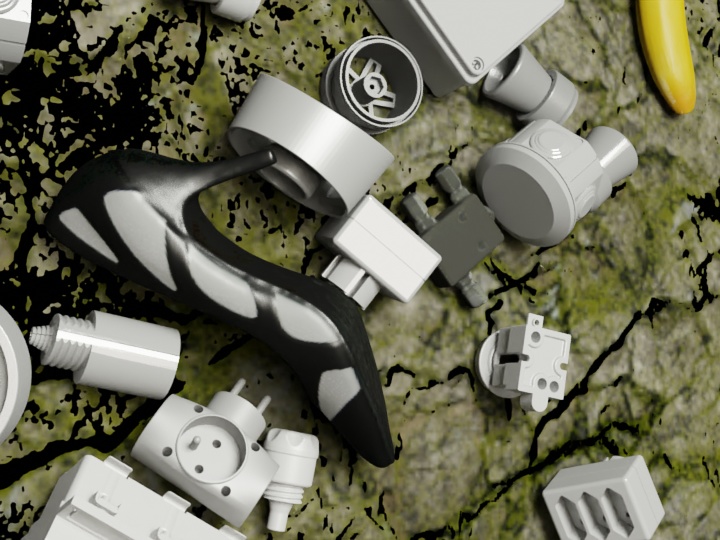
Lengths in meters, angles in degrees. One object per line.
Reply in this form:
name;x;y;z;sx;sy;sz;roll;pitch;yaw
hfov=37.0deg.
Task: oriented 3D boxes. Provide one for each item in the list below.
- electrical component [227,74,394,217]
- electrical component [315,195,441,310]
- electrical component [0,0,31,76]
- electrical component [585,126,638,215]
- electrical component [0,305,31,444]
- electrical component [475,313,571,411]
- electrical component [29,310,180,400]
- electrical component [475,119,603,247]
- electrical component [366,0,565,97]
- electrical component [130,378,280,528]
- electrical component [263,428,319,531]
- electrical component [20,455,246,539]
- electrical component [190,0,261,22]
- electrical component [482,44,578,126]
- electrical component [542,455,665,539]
electrical component;-0.031;-0.080;0.667;0.099;0.099;0.064;38;76;-17
electrical component;0.000;0.000;0.700;0.066;0.047;0.076;40;83;-16
electrical component;-0.215;-0.147;0.593;0.051;0.080;0.080;4;83;-31
electrical component;0.170;-0.072;0.790;0.055;0.045;0.045;-42;103;-23
electrical component;-0.229;0.057;0.563;0.108;0.060;0.108;1;88;-15
electrical component;0.111;0.064;0.741;0.048;0.055;0.066;14;78;-24
electrical component;-0.150;0.046;0.623;0.081;0.043;0.043;15;78;-24
electrical component;0.125;-0.061;0.749;0.051;0.080;0.080;-40;102;-30
electrical component;0.070;-0.196;0.748;0.109;0.056;0.108;-43;103;-23
electrical component;-0.082;0.099;0.642;0.077;0.044;0.079;34;56;1
electrical component;-0.047;0.131;0.669;0.035;0.035;0.061;14;81;-24
electrical component;-0.123;0.162;0.608;0.121;0.079;0.063;36;41;-18
electrical component;-0.091;-0.184;0.676;0.055;0.045;0.045;16;78;-24
electrical component;0.123;-0.129;0.774;0.055;0.045;0.045;32;72;-20
electrical component;0.179;0.157;0.763;0.077;0.066;0.047;-29;98;-55
